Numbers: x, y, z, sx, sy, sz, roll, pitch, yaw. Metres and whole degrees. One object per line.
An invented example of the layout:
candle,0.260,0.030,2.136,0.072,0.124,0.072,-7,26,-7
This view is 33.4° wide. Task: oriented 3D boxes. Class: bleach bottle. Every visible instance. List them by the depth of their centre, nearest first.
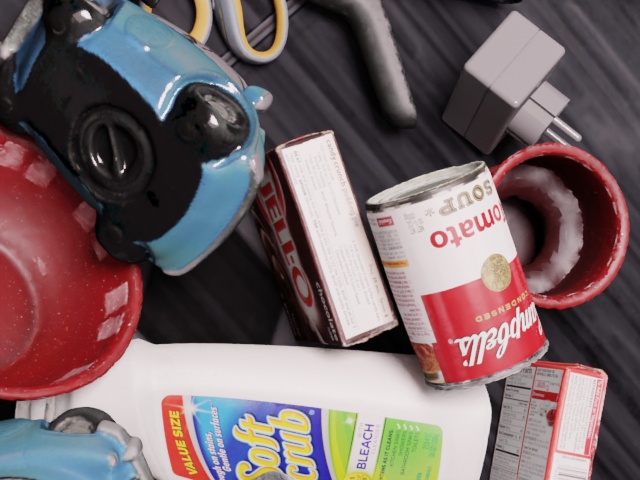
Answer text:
bleach bottle,-0.039,0.107,0.590,0.250,0.068,0.103,5,115,-9

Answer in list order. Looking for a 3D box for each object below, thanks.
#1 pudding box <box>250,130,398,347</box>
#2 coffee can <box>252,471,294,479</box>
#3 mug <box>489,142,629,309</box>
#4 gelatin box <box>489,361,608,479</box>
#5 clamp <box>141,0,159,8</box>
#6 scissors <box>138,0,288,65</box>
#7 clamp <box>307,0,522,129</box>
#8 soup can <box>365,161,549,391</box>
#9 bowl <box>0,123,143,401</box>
pudding box,-0.004,0.001,0.595,0.039,0.090,0.113,-22,93,-16
coffee can,0.019,0.191,0.551,0.140,0.103,0.103,26,81,-22
mug,0.113,0.002,0.630,0.093,0.082,0.117,45,77,-9
gelatin box,0.134,0.117,0.634,0.030,0.073,0.089,13,83,-15
clamp,-0.052,-0.228,0.596,0.164,0.036,0.210,-20,80,-16
scissors,-0.083,-0.191,0.622,0.096,0.016,0.202,-25,93,-15
clamp,0.027,-0.151,0.638,0.171,0.039,0.120,32,75,-5
soup can,0.071,0.018,0.554,0.068,0.069,0.102,-22,98,-15
bowl,-0.173,0.018,0.544,0.162,0.055,0.162,26,44,-28
